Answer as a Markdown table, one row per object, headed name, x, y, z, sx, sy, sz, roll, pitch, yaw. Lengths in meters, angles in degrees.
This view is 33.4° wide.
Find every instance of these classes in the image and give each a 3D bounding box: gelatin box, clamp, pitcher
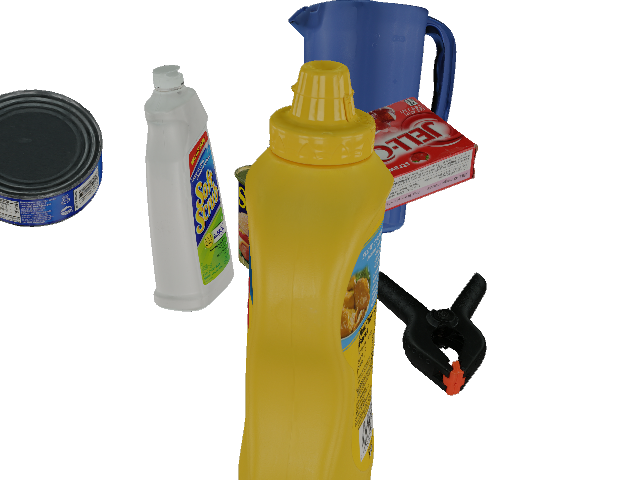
| name | x | y | z | sx | sy | sz | roll | pitch | yaw |
| --- | --- | --- | --- | --- | --- | --- | --- | --- | --- |
| gelatin box | 0.049 | -0.058 | 0.716 | 0.089 | 0.030 | 0.073 | -22 | 44 | -23 |
| clamp | 0.125 | 0.082 | 1.041 | 0.120 | 0.039 | 0.171 | -9 | 38 | -10 |
| pitcher | 0.053 | -0.133 | 1.143 | 0.149 | 0.243 | 0.144 | 6 | 9 | 24 |

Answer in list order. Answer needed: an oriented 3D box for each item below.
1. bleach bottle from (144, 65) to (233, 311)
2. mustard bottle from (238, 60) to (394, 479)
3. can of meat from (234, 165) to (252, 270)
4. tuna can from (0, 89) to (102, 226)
| name | x | y | z | sx | sy | sz | roll | pitch | yaw |
| --- | --- | --- | --- | --- | --- | --- | --- | --- | --- |
| bleach bottle | -0.148 | -0.058 | 1.131 | 0.068 | 0.251 | 0.102 | 5 | 27 | 22 |
| mustard bottle | -0.002 | 0.021 | 0.439 | 0.058 | 0.192 | 0.096 | 8 | 25 | 10 |
| can of meat | -0.033 | -0.011 | 0.917 | 0.057 | 0.084 | 0.102 | -11 | 26 | -26 |
| tuna can | -0.178 | -0.051 | 0.663 | 0.086 | 0.086 | 0.034 | 0 | -35 | -10 |
